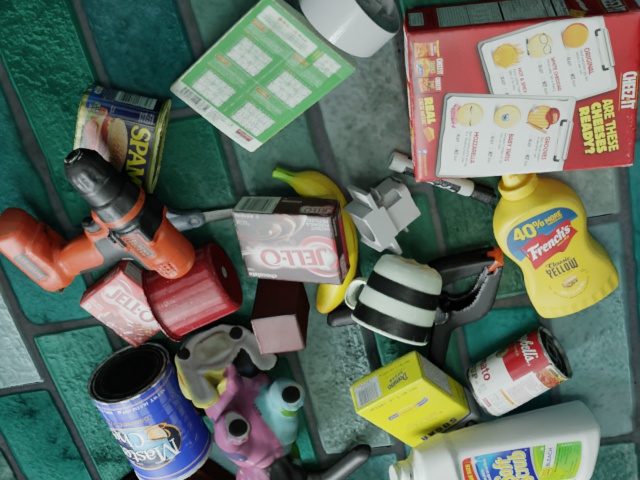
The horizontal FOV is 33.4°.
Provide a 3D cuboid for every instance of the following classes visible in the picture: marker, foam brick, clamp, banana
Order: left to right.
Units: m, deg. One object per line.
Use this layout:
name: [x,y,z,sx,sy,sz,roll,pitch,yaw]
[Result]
foam brick: [-0.043,0.081,1.189,0.051,0.078,0.053,-8,122,10]
banana: [0.008,-0.002,1.157,0.070,0.037,0.198,0,125,25]
clamp: [0.010,0.312,1.366,0.171,0.039,0.120,-11,122,10]
clamp: [0.135,0.083,1.206,0.210,0.036,0.164,-36,118,28]
marker: [0.129,-0.064,1.117,0.121,0.020,0.020,20,123,-11]

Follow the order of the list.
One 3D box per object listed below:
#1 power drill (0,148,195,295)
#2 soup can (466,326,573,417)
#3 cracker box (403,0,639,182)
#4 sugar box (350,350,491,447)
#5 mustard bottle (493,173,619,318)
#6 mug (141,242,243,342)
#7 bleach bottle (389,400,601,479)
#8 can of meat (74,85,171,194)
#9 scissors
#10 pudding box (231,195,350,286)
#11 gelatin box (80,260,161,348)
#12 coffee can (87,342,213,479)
power drill: [-0.247,-0.014,1.102,0.188,0.057,0.184,-11,135,32]
soup can: [0.230,0.153,1.232,0.102,0.068,0.068,-34,117,23]
cracker box: [0.191,-0.148,1.027,0.214,0.072,0.164,-5,125,4]
sugar box: [0.122,0.197,1.248,0.093,0.048,0.176,-31,136,21]
mustard bottle: [0.238,-0.008,1.127,0.096,0.058,0.191,-25,119,16]
mug: [-0.133,0.058,1.177,0.081,0.093,0.117,-24,151,12]
bleach bottle: [0.202,0.259,1.259,0.250,0.068,0.102,-9,126,-15]
can of meat: [-0.202,-0.102,1.083,0.084,0.057,0.102,13,124,-4]
scissors: [-0.151,-0.036,1.150,0.202,0.016,0.096,-22,121,16]
pudding box: [-0.029,0.000,1.123,0.114,0.039,0.090,5,128,22]
gelatin box: [-0.216,0.073,1.218,0.073,0.030,0.089,-36,116,23]
coffee can: [-0.199,0.206,1.265,0.103,0.102,0.140,-14,122,12]
